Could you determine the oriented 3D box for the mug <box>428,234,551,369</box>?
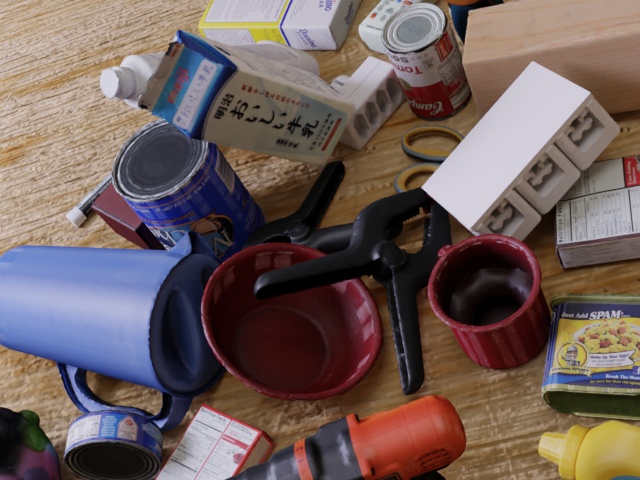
[{"bbox_3d":[0.139,0.049,0.894,0.093,0.081,0.117,-40,49,-6],"label":"mug"}]

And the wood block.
[{"bbox_3d":[0.247,-0.175,0.995,0.206,0.090,0.090,-7,44,21],"label":"wood block"}]

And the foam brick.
[{"bbox_3d":[-0.190,-0.027,1.128,0.078,0.053,0.051,26,71,36],"label":"foam brick"}]

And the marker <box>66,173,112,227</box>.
[{"bbox_3d":[-0.235,-0.063,1.198,0.121,0.020,0.020,-47,50,-11],"label":"marker"}]

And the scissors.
[{"bbox_3d":[0.154,-0.061,1.012,0.202,0.016,0.096,21,69,35],"label":"scissors"}]

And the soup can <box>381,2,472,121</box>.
[{"bbox_3d":[0.107,-0.177,1.062,0.069,0.102,0.068,-12,52,16],"label":"soup can"}]

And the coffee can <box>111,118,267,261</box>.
[{"bbox_3d":[-0.125,-0.039,1.046,0.103,0.140,0.103,-13,52,17],"label":"coffee can"}]

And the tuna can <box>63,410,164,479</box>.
[{"bbox_3d":[-0.182,0.185,0.945,0.086,0.086,0.033,-13,49,16],"label":"tuna can"}]

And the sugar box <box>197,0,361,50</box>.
[{"bbox_3d":[-0.045,-0.266,1.241,0.176,0.048,0.093,8,60,26],"label":"sugar box"}]

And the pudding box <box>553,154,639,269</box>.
[{"bbox_3d":[0.259,-0.027,0.921,0.114,0.039,0.090,-10,51,22],"label":"pudding box"}]

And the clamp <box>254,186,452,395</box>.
[{"bbox_3d":[0.065,0.031,0.947,0.164,0.036,0.209,39,56,11],"label":"clamp"}]

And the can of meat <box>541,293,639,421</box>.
[{"bbox_3d":[0.228,0.092,0.836,0.102,0.057,0.084,0,58,26],"label":"can of meat"}]

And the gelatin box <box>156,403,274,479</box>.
[{"bbox_3d":[-0.093,0.196,0.931,0.073,0.030,0.089,17,65,36],"label":"gelatin box"}]

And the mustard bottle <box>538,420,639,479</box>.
[{"bbox_3d":[0.245,0.169,0.744,0.192,0.096,0.058,12,63,32],"label":"mustard bottle"}]

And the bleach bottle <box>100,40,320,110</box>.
[{"bbox_3d":[-0.117,-0.164,1.081,0.103,0.250,0.068,25,113,37],"label":"bleach bottle"}]

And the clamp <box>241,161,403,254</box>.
[{"bbox_3d":[-0.007,0.001,1.028,0.171,0.039,0.120,-43,44,-13],"label":"clamp"}]

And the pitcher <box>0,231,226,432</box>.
[{"bbox_3d":[-0.207,0.078,1.019,0.243,0.145,0.149,5,44,33],"label":"pitcher"}]

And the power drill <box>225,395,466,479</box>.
[{"bbox_3d":[0.032,0.193,0.769,0.184,0.187,0.057,-21,51,8],"label":"power drill"}]

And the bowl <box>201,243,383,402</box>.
[{"bbox_3d":[-0.029,0.082,0.940,0.162,0.055,0.162,8,52,-11],"label":"bowl"}]
